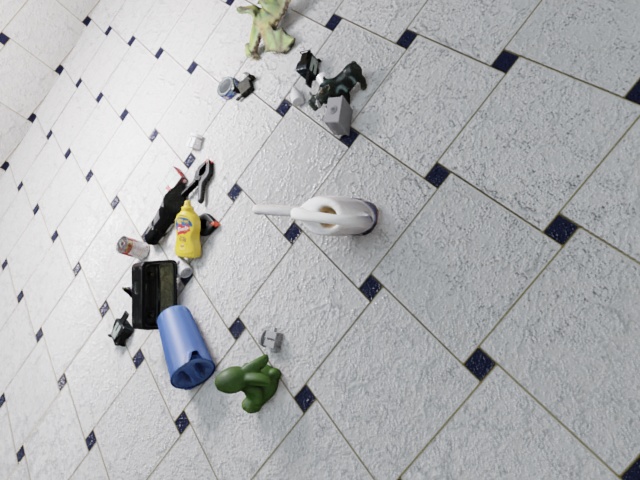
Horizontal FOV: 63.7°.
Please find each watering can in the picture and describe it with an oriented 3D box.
[{"bbox_3d":[0.004,-0.068,1.356,0.348,0.225,0.103,10,97,40],"label":"watering can"}]

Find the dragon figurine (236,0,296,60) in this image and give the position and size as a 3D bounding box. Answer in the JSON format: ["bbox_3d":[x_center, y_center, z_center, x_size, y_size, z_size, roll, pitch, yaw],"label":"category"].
[{"bbox_3d":[-0.151,-0.787,1.839,0.406,0.123,0.243,-23,90,38],"label":"dragon figurine"}]

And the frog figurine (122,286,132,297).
[{"bbox_3d":[-0.589,0.151,1.815,0.136,0.121,0.163,-11,30,43],"label":"frog figurine"}]
